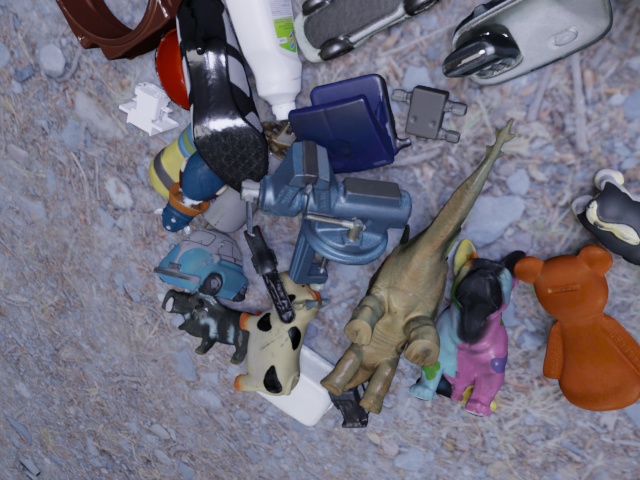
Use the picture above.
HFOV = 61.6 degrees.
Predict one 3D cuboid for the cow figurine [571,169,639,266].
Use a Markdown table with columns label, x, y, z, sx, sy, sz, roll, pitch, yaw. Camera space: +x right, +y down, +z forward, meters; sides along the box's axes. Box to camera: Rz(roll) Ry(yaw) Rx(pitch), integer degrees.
| label | x | y | z | sx | sy | sz | roll | pitch | yaw |
| --- | --- | --- | --- | --- | --- | --- | --- | --- | --- |
| cow figurine | 0.356 | 0.002 | 0.580 | 0.167 | 0.098 | 0.068 | 39 | 119 | 4 |

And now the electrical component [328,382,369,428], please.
| label | x | y | z | sx | sy | sz | roll | pitch | yaw |
| --- | --- | --- | --- | --- | --- | --- | --- | --- | --- |
| electrical component | 0.049 | 0.235 | 0.867 | 0.048 | 0.075 | 0.119 | -11 | 114 | 30 |

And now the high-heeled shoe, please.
| label | x | y | z | sx | sy | sz | roll | pitch | yaw |
| --- | --- | --- | --- | --- | --- | --- | --- | --- | --- |
| high-heeled shoe | -0.120 | -0.180 | 0.680 | 0.086 | 0.145 | 0.248 | -11 | 132 | 1 |

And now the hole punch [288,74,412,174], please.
| label | x | y | z | sx | sy | sz | roll | pitch | yaw |
| --- | --- | --- | --- | --- | --- | --- | --- | --- | --- |
| hole punch | 0.032 | -0.137 | 0.680 | 0.142 | 0.092 | 0.115 | -7 | 115 | 26 |

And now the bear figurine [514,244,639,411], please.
| label | x | y | z | sx | sy | sz | roll | pitch | yaw |
| --- | --- | --- | --- | --- | --- | --- | --- | --- | --- |
| bear figurine | 0.320 | 0.099 | 0.655 | 0.120 | 0.132 | 0.195 | -19 | 87 | 32 |

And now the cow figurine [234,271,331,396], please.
| label | x | y | z | sx | sy | sz | roll | pitch | yaw |
| --- | --- | --- | --- | --- | --- | --- | --- | --- | --- |
| cow figurine | -0.057 | 0.144 | 0.838 | 0.127 | 0.085 | 0.194 | 5 | 85 | 22 |

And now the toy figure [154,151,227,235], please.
| label | x | y | z | sx | sy | sz | roll | pitch | yaw |
| --- | --- | --- | --- | --- | --- | --- | --- | --- | --- |
| toy figure | -0.174 | -0.068 | 0.749 | 0.064 | 0.058 | 0.154 | 52 | 124 | 12 |

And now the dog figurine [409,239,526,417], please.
| label | x | y | z | sx | sy | sz | roll | pitch | yaw |
| --- | --- | --- | --- | --- | --- | --- | --- | --- | --- |
| dog figurine | 0.206 | 0.114 | 0.717 | 0.109 | 0.191 | 0.219 | 15 | 86 | 23 |

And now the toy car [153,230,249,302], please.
| label | x | y | z | sx | sy | sz | roll | pitch | yaw |
| --- | --- | --- | --- | --- | --- | --- | --- | --- | --- |
| toy car | -0.173 | 0.037 | 0.854 | 0.109 | 0.161 | 0.103 | 12 | 83 | 31 |

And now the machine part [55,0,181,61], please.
| label | x | y | z | sx | sy | sz | roll | pitch | yaw |
| --- | --- | --- | --- | --- | --- | --- | --- | --- | --- |
| machine part | -0.268 | -0.360 | 0.716 | 0.201 | 0.087 | 0.201 | -16 | 108 | 32 |

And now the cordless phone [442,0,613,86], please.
| label | x | y | z | sx | sy | sz | roll | pitch | yaw |
| --- | --- | --- | --- | --- | --- | --- | --- | --- | --- |
| cordless phone | 0.191 | -0.199 | 0.507 | 0.147 | 0.184 | 0.088 | -18 | 101 | 33 |

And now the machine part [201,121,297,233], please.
| label | x | y | z | sx | sy | sz | roll | pitch | yaw |
| --- | --- | --- | --- | --- | --- | --- | --- | --- | --- |
| machine part | -0.103 | -0.087 | 0.777 | 0.079 | 0.079 | 0.243 | 47 | 126 | -2 |

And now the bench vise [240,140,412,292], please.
| label | x | y | z | sx | sy | sz | roll | pitch | yaw |
| --- | --- | --- | --- | --- | --- | --- | --- | --- | --- |
| bench vise | -0.003 | -0.010 | 0.714 | 0.224 | 0.129 | 0.240 | -3 | 140 | -19 |

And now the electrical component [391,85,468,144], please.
| label | x | y | z | sx | sy | sz | roll | pitch | yaw |
| --- | --- | --- | --- | --- | --- | --- | --- | --- | --- |
| electrical component | 0.131 | -0.154 | 0.659 | 0.094 | 0.021 | 0.063 | 19 | 122 | 17 |

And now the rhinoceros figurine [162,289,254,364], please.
| label | x | y | z | sx | sy | sz | roll | pitch | yaw |
| --- | --- | --- | --- | --- | --- | --- | --- | --- | --- |
| rhinoceros figurine | -0.190 | 0.141 | 0.940 | 0.191 | 0.073 | 0.112 | 17 | 122 | 18 |

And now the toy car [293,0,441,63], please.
| label | x | y | z | sx | sy | sz | roll | pitch | yaw |
| --- | --- | --- | --- | --- | --- | --- | --- | --- | --- |
| toy car | 0.057 | -0.272 | 0.617 | 0.202 | 0.056 | 0.073 | -19 | 99 | 31 |

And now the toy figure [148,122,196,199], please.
| label | x | y | z | sx | sy | sz | roll | pitch | yaw |
| --- | --- | --- | --- | --- | --- | --- | --- | --- | --- |
| toy figure | -0.184 | -0.128 | 0.795 | 0.089 | 0.082 | 0.180 | 45 | 127 | -6 |

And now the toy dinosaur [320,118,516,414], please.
| label | x | y | z | sx | sy | sz | roll | pitch | yaw |
| --- | --- | --- | --- | --- | --- | --- | --- | --- | --- |
| toy dinosaur | 0.105 | 0.066 | 0.671 | 0.105 | 0.198 | 0.471 | 28 | 135 | 0 |
